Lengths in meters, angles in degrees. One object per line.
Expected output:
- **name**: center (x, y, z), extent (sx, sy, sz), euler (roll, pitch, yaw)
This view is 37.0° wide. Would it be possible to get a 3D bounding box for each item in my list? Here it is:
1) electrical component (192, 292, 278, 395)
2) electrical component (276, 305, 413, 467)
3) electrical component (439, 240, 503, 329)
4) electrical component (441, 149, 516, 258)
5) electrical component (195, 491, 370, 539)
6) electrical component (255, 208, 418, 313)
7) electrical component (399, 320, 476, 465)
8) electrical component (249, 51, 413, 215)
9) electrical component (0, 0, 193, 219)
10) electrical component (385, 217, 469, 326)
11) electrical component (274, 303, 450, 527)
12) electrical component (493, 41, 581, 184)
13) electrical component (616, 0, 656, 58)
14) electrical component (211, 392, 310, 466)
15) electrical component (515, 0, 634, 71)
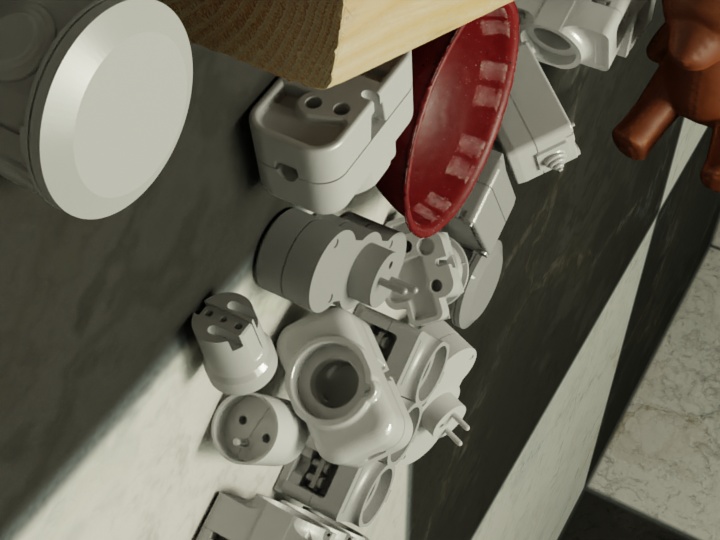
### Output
- **electrical component**: center (-0.069, 0.040, 0.586), extent (0.040, 0.040, 0.046), euler (-54, 150, -30)
- **electrical component**: center (-0.011, 0.074, 0.681), extent (0.054, 0.095, 0.059), euler (-27, 161, 9)
- **electrical component**: center (0.084, 0.005, 0.905), extent (0.080, 0.051, 0.080), euler (-51, 154, -36)
- **electrical component**: center (0.074, -0.059, 0.799), extent (0.061, 0.062, 0.096), euler (-64, 159, -8)
- **electrical component**: center (-0.044, 0.198, 0.740), extent (0.061, 0.089, 0.150), euler (-64, 159, -9)
- **electrical component**: center (0.000, 0.000, 0.661), extent (0.138, 0.074, 0.052), euler (-3, 114, -67)
- **electrical component**: center (0.064, 0.115, 0.903), extent (0.052, 0.074, 0.138), euler (-18, 140, -40)
- **electrical component**: center (-0.013, -0.079, 0.575), extent (0.095, 0.054, 0.059), euler (-54, 156, -30)
- **electrical component**: center (-0.100, -0.063, 0.382), extent (0.080, 0.051, 0.080), euler (-51, 154, -36)
- **electrical component**: center (0.048, 0.000, 0.794), extent (0.057, 0.058, 0.078), euler (0, 74, -70)
- **electrical component**: center (0.007, 0.112, 0.815), extent (0.150, 0.062, 0.089), euler (-65, 159, -4)
- **electrical component**: center (0.123, -0.111, 0.811), extent (0.061, 0.096, 0.061), euler (-26, 159, 7)
- **electrical component**: center (0.189, -0.254, 0.833), extent (0.061, 0.089, 0.150), euler (-52, 155, -35)
- **electrical component**: center (-0.056, 0.101, 0.674), extent (0.043, 0.043, 0.081), euler (-66, 159, -3)
- **electrical component**: center (0.154, -0.191, 0.815), extent (0.055, 0.089, 0.050), euler (-61, 159, -14)
